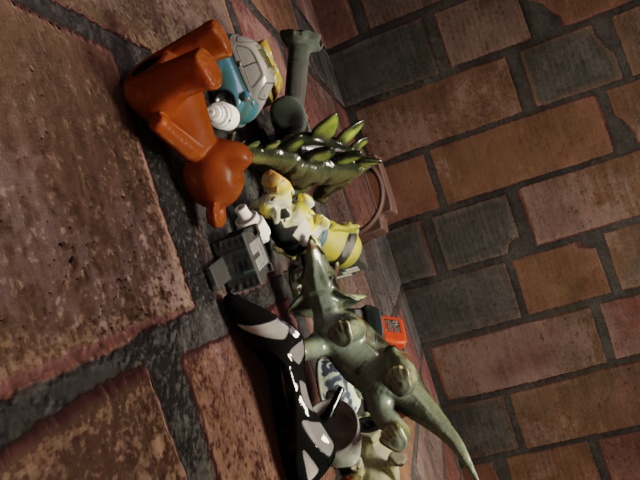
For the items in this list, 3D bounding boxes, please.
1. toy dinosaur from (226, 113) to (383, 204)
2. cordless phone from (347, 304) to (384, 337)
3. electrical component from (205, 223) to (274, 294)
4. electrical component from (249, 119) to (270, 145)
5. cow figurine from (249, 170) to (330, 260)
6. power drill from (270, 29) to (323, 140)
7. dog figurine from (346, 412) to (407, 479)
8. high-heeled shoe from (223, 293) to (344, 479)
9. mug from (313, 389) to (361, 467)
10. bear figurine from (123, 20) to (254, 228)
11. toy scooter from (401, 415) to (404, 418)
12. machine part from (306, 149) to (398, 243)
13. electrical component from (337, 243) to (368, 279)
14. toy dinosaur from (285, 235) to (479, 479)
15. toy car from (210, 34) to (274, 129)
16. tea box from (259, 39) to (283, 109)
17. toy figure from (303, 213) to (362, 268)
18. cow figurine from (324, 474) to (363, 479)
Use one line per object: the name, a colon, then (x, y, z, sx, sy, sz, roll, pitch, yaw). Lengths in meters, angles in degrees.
toy dinosaur: (-0.020, -0.136, 0.915, 0.471, 0.198, 0.105, -14, 77, -54)
cordless phone: (0.094, 0.250, 1.193, 0.147, 0.089, 0.184, -90, 177, -55)
electrical component: (-0.103, 0.026, 0.681, 0.119, 0.048, 0.074, -44, 115, -78)
electrical component: (-0.107, -0.177, 1.008, 0.093, 0.021, 0.063, 59, 18, -44)
cow figurine: (-0.057, -0.036, 0.825, 0.068, 0.098, 0.167, 33, -8, 35)
power drill: (-0.045, -0.268, 0.993, 0.232, 0.086, 0.207, -39, 141, -84)
dog figurine: (0.099, 0.423, 0.942, 0.172, 0.121, 0.190, -62, 147, -68)
high-heeled shoe: (-0.062, 0.190, 0.662, 0.248, 0.086, 0.145, 45, 60, -19)
mug: (0.023, 0.289, 0.811, 0.110, 0.081, 0.107, -102, 178, -46)
bear figurine: (-0.126, -0.120, 0.610, 0.195, 0.132, 0.120, 57, 22, -32)
toy scooter: (0.176, 0.388, 1.336, 0.184, 0.075, 0.135, -84, 154, -54)
machine part: (0.057, -0.091, 1.185, 0.087, 0.201, 0.201, 16, 58, -73)
electrical component: (0.034, 0.038, 1.107, 0.134, 0.115, 0.058, 52, 27, -68)
toy dinosaur: (0.077, 0.182, 0.813, 0.405, 0.131, 0.192, 47, 18, 6)
toy car: (-0.127, -0.267, 0.864, 0.109, 0.103, 0.161, -65, 138, -73)
tea box: (-0.124, -0.307, 1.007, 0.170, 0.068, 0.098, -80, 150, -62)
toy figure: (-0.004, -0.003, 0.971, 0.180, 0.082, 0.089, 13, 93, -38)
cow figurine: (0.050, 0.389, 0.719, 0.085, 0.127, 0.194, -82, 166, -62)
